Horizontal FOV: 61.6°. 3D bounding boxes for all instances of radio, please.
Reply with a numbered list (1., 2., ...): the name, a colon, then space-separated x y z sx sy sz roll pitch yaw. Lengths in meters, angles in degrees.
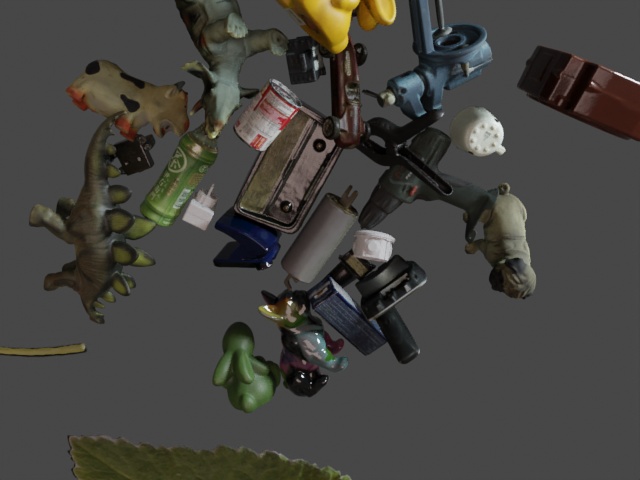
1. radio: -0.053 -0.131 0.984 0.131 0.073 0.229 26 109 -13

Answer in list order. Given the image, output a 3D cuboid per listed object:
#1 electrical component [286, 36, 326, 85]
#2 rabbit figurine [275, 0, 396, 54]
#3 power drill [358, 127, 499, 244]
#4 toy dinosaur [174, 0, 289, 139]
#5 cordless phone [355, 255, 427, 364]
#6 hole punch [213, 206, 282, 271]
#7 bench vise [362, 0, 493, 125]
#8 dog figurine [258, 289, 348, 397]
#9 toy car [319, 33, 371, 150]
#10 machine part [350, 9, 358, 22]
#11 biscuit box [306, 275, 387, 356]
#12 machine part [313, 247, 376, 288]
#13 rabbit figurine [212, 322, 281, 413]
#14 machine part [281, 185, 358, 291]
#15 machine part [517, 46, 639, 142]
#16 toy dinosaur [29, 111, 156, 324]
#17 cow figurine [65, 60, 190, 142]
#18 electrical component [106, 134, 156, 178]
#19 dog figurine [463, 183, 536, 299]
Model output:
1. electrical component: -0.028 -0.296 0.888 0.048 0.119 0.074 -2 118 18
2. rabbit figurine: 0.044 -0.381 0.808 0.162 0.122 0.173 36 90 -22
3. power drill: 0.209 -0.076 1.005 0.207 0.086 0.232 32 104 12
4. toy dinosaur: -0.177 -0.369 0.848 0.192 0.131 0.404 -9 100 48
5. cordless phone: 0.164 0.135 1.049 0.146 0.184 0.088 -37 142 12
6. hole punch: -0.135 -0.006 1.008 0.116 0.142 0.092 4 109 7
7. bench vise: 0.178 -0.321 0.882 0.224 0.129 0.240 -20 131 -3
8. dog figurine: -0.058 0.203 1.114 0.219 0.108 0.191 42 108 -14
9. toy car: 0.046 -0.254 0.903 0.089 0.053 0.202 0 89 -39
10. machine part: 0.013 -0.438 0.868 0.179 0.056 0.179 -1 114 -3
11. biscuit box: 0.058 0.158 1.095 0.063 0.059 0.202 -37 126 9
12. machine part: 0.041 0.077 1.100 0.139 0.039 0.084 -43 117 12
13. rabbit figurine: -0.169 0.261 1.119 0.121 0.159 0.170 -12 98 12
14. machine part: -0.002 -0.003 1.042 0.079 0.079 0.243 29 109 -15
15. machine part: 0.450 -0.243 0.897 0.201 0.201 0.087 17 114 -11
16. toy dinosaur: -0.400 -0.017 0.967 0.199 0.105 0.470 13 124 5
17. cow figurine: -0.310 -0.237 0.914 0.195 0.085 0.127 31 82 -2
18. electrical component: -0.346 -0.156 0.973 0.102 0.045 0.078 -12 112 2
19. dog figurine: 0.354 0.000 1.002 0.121 0.191 0.172 -10 112 1
